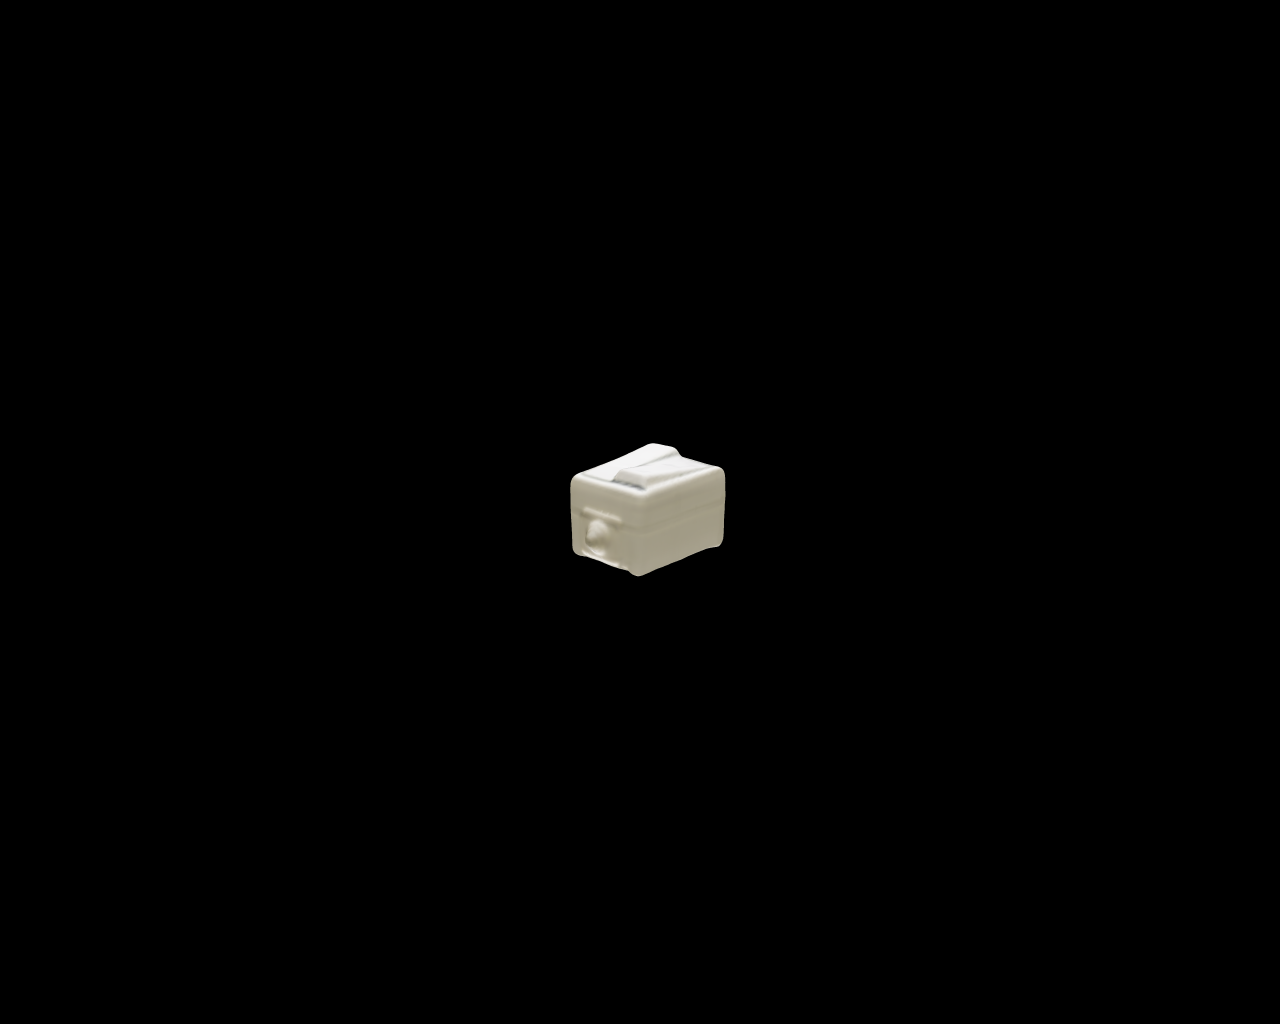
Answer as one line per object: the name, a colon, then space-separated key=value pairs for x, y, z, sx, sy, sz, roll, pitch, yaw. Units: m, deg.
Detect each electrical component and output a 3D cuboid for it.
electrical component: x=0.001 y=-0.003 z=0.650 sx=0.062 sy=0.061 sz=0.096 roll=18 pitch=26 yaw=41
